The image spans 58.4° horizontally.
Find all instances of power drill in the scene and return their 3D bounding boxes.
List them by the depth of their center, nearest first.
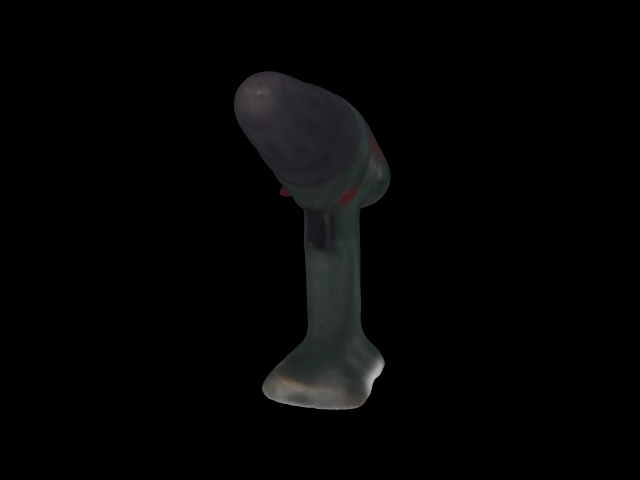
[{"bbox_3d":[0.004,0.001,0.400,0.075,0.208,0.230,3,10,16],"label":"power drill"}]
